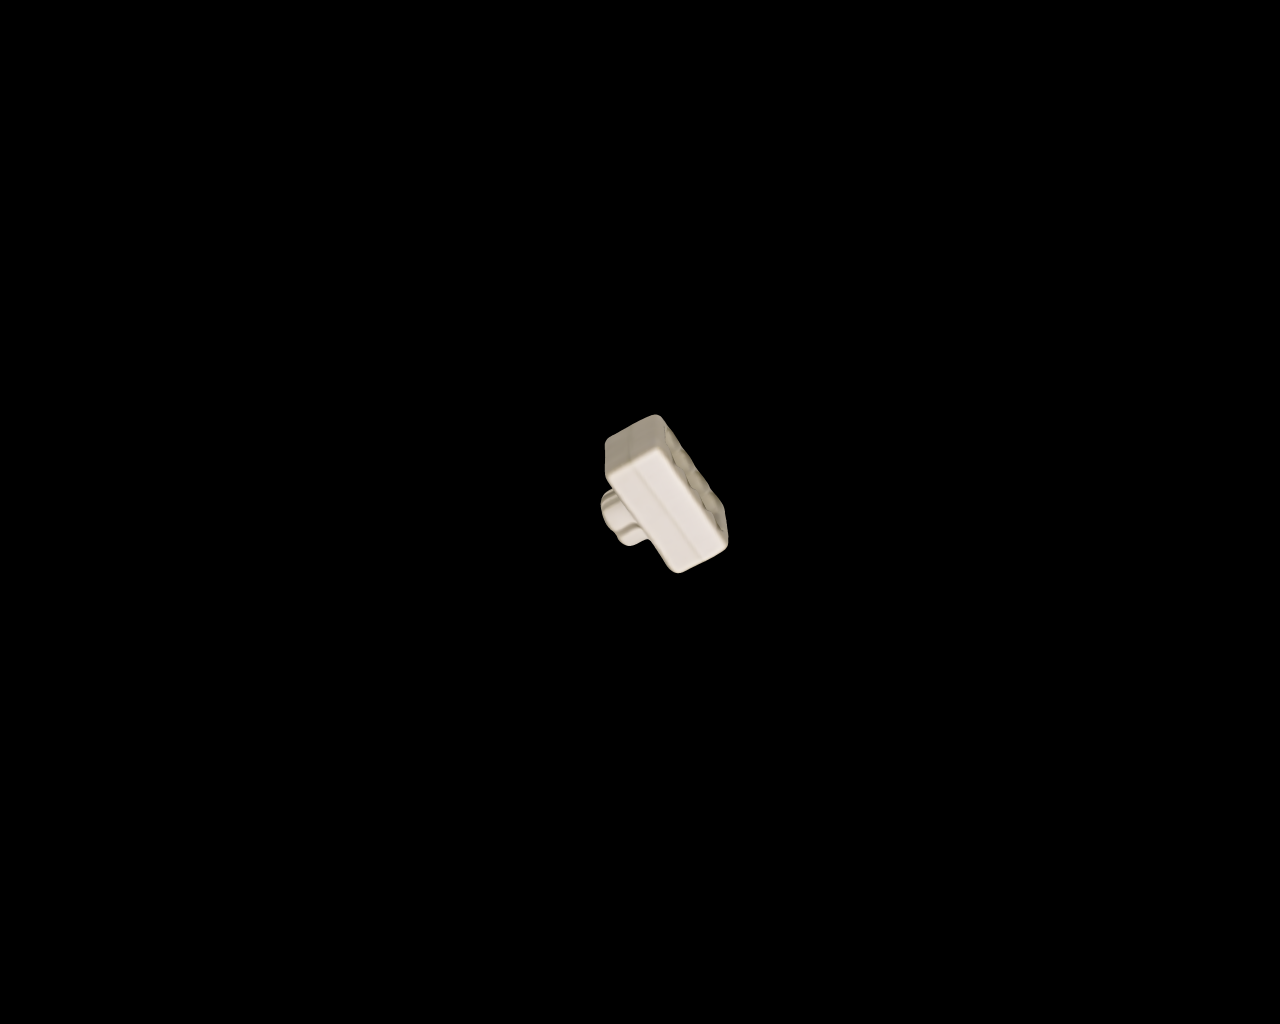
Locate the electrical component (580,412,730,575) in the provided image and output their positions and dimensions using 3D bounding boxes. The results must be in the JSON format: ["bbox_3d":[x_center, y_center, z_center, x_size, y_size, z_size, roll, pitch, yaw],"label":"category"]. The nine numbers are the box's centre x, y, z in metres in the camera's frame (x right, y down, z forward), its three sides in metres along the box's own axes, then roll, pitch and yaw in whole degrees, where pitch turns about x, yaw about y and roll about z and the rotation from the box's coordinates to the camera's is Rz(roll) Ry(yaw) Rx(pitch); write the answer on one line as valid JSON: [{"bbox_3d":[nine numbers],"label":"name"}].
[{"bbox_3d":[0.001,-0.003,0.650,0.075,0.083,0.047,-28,28,16],"label":"electrical component"}]
